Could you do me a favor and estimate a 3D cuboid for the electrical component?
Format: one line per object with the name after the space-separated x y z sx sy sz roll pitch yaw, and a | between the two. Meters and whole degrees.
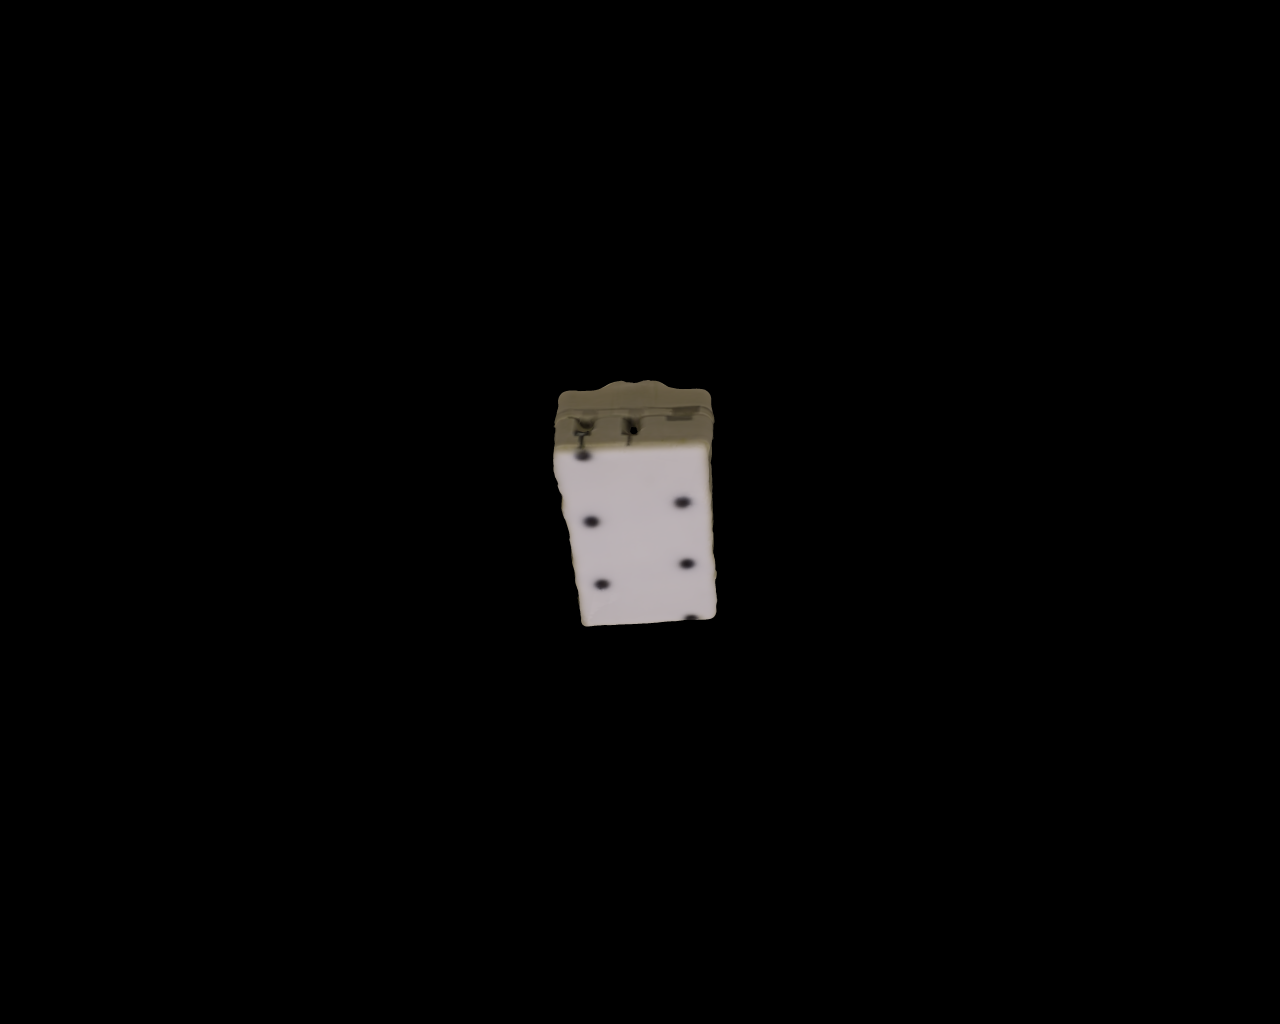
0.001 -0.003 0.650 0.089 0.150 0.062 -2 43 2 | electrical component
